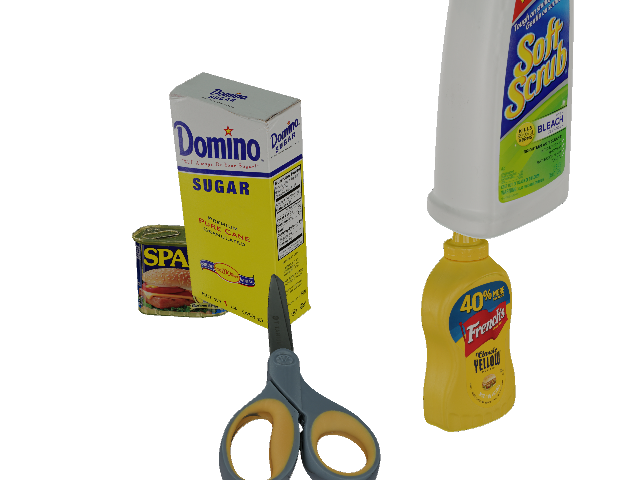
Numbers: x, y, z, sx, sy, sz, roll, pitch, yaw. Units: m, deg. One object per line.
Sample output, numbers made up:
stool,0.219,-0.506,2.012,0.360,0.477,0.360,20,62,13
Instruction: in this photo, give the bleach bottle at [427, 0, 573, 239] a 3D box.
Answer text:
bleach bottle,0.118,-0.132,0.690,0.102,0.251,0.068,-23,34,-30

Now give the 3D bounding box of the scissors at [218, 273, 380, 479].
scissors,-0.004,0.083,0.631,0.096,0.016,0.201,12,32,5

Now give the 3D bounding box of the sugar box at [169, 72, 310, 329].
sugar box,-0.058,-0.026,0.778,0.093,0.176,0.048,20,40,32

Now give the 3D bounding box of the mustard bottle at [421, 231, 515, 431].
mustard bottle,0.136,0.074,0.987,0.096,0.192,0.058,-13,17,-33

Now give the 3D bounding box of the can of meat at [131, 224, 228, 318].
can of meat,-0.142,0.032,1.112,0.102,0.084,0.057,3,16,9
